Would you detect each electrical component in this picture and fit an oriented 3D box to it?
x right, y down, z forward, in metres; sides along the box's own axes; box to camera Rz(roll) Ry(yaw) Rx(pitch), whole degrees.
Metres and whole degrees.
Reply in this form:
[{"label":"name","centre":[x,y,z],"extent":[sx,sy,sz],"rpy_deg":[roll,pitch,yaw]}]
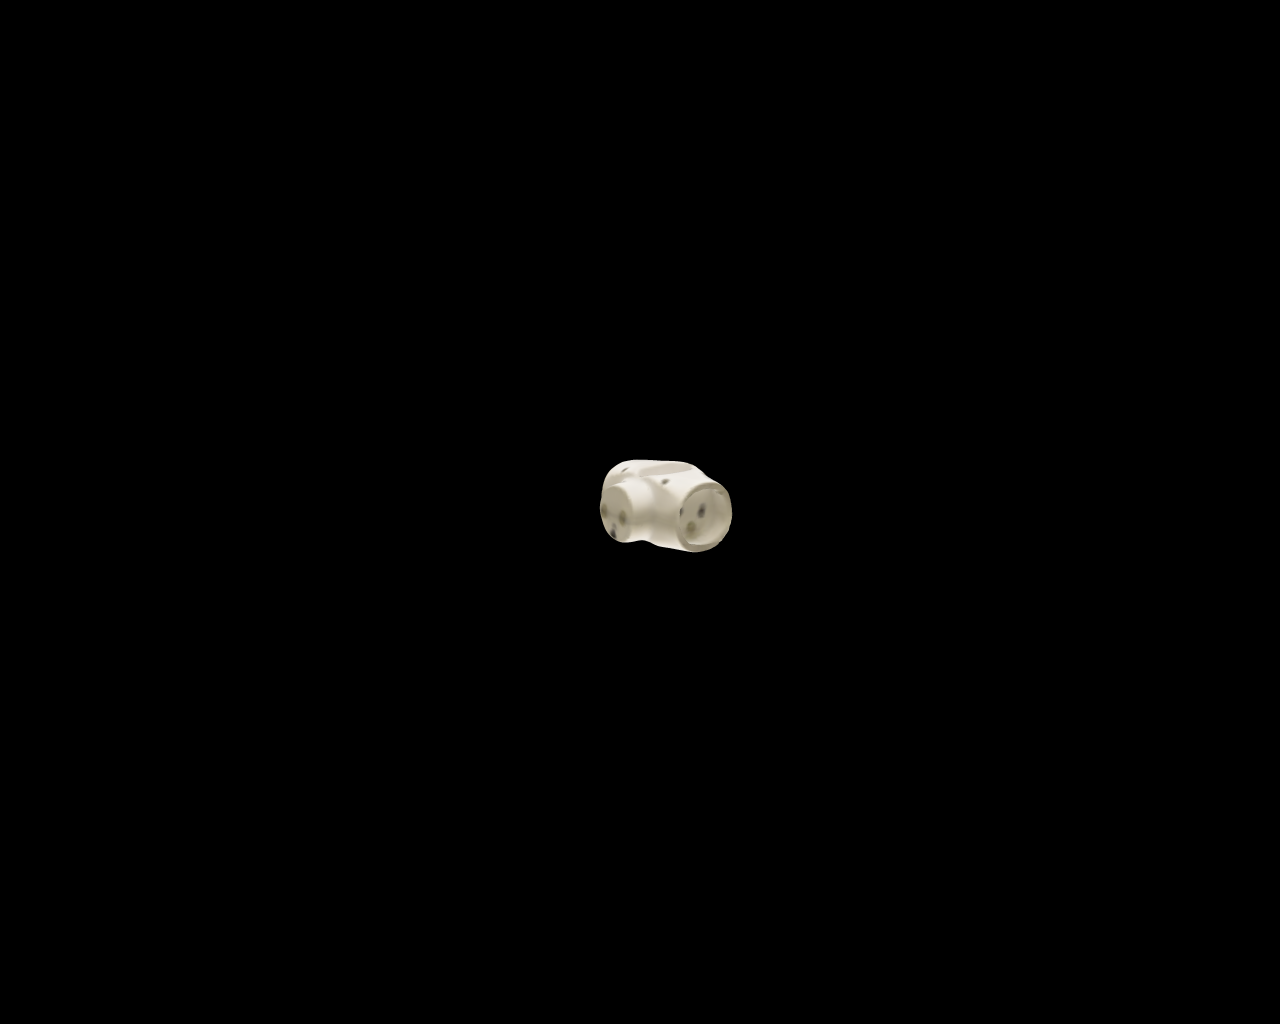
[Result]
[{"label":"electrical component","centre":[0.001,-0.003,0.650],"extent":[0.079,0.043,0.077],"rpy_deg":[-11,19,-34]}]
